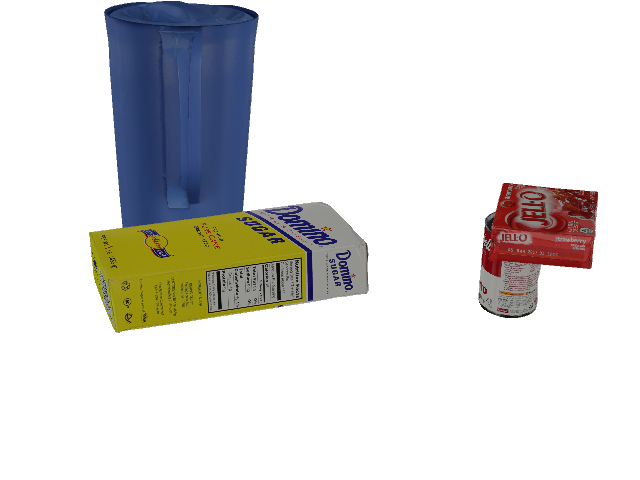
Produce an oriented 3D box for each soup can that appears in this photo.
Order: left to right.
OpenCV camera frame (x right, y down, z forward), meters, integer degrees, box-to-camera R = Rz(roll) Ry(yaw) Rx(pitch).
[{"bbox_3d":[0.212,0.026,1.178,0.068,0.102,0.068,0,30,0],"label":"soup can"}]

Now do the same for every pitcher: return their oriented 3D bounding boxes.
[{"bbox_3d":[-0.125,-0.088,0.958,0.145,0.243,0.148,18,26,36],"label":"pitcher"}]

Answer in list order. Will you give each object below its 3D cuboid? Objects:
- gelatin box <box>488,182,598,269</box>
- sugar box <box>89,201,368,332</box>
[{"bbox_3d":[0.166,-0.012,0.791,0.073,0.030,0.089,6,25,14],"label":"gelatin box"},{"bbox_3d":[-0.064,0.014,0.737,0.176,0.048,0.093,-11,24,-16],"label":"sugar box"}]
